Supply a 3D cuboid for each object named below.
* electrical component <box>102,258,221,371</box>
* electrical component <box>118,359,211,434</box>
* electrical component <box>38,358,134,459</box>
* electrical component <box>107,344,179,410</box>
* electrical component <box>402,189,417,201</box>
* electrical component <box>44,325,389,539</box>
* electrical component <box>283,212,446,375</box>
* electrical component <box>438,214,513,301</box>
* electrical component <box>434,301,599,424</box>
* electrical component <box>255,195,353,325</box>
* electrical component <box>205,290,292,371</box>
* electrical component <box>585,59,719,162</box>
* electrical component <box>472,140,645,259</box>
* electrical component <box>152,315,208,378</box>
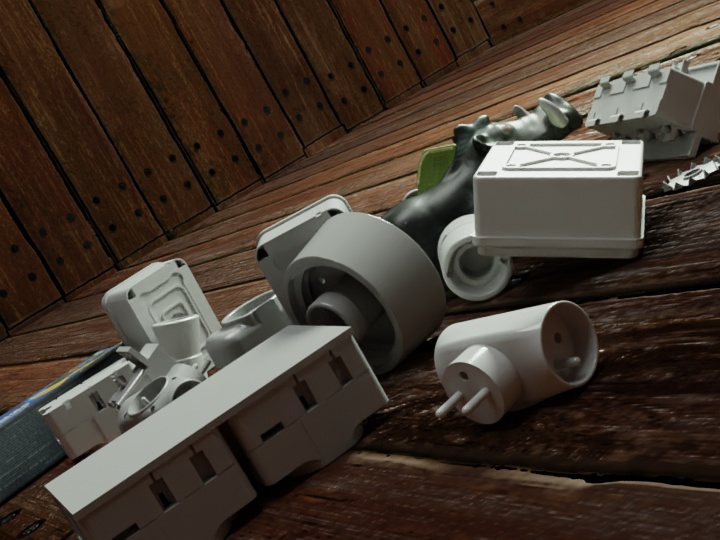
[{"bbox_3d":[-0.190,0.054,1.050,0.078,0.113,0.057,-37,16,-37],"label":"electrical component"},{"bbox_3d":[-0.146,0.102,0.863,0.077,0.044,0.079,-19,29,44],"label":"electrical component"},{"bbox_3d":[-0.234,0.127,0.971,0.089,0.055,0.050,-33,11,-20],"label":"electrical component"},{"bbox_3d":[-0.177,0.101,0.914,0.063,0.081,0.042,-56,19,-17],"label":"electrical component"},{"bbox_3d":[0.065,-0.069,1.177,0.040,0.040,0.046,-28,4,3],"label":"electrical component"},{"bbox_3d":[-0.085,0.108,0.648,0.186,0.060,0.105,-33,11,-22],"label":"electrical component"},{"bbox_3d":[-0.003,0.022,0.730,0.108,0.108,0.060,-17,22,49],"label":"electrical component"},{"bbox_3d":[0.084,-0.008,0.780,0.055,0.055,0.047,-27,14,11],"label":"electrical component"},{"bbox_3d":[0.069,0.052,0.548,0.079,0.044,0.077,-37,13,-38],"label":"electrical component"},{"bbox_3d":[-0.022,0.008,0.819,0.078,0.113,0.057,-28,13,6],"label":"electrical component"},{"bbox_3d":[-0.076,0.055,0.889,0.095,0.059,0.054,-34,11,-27],"label":"electrical component"},{"bbox_3d":[0.243,-0.133,0.894,0.121,0.063,0.078,-170,99,-74],"label":"electrical component"},{"bbox_3d":[0.137,-0.051,0.729,0.109,0.056,0.108,1,19,15],"label":"electrical component"},{"bbox_3d":[-0.164,0.078,0.995,0.044,0.065,0.044,-13,3,1],"label":"electrical component"}]
